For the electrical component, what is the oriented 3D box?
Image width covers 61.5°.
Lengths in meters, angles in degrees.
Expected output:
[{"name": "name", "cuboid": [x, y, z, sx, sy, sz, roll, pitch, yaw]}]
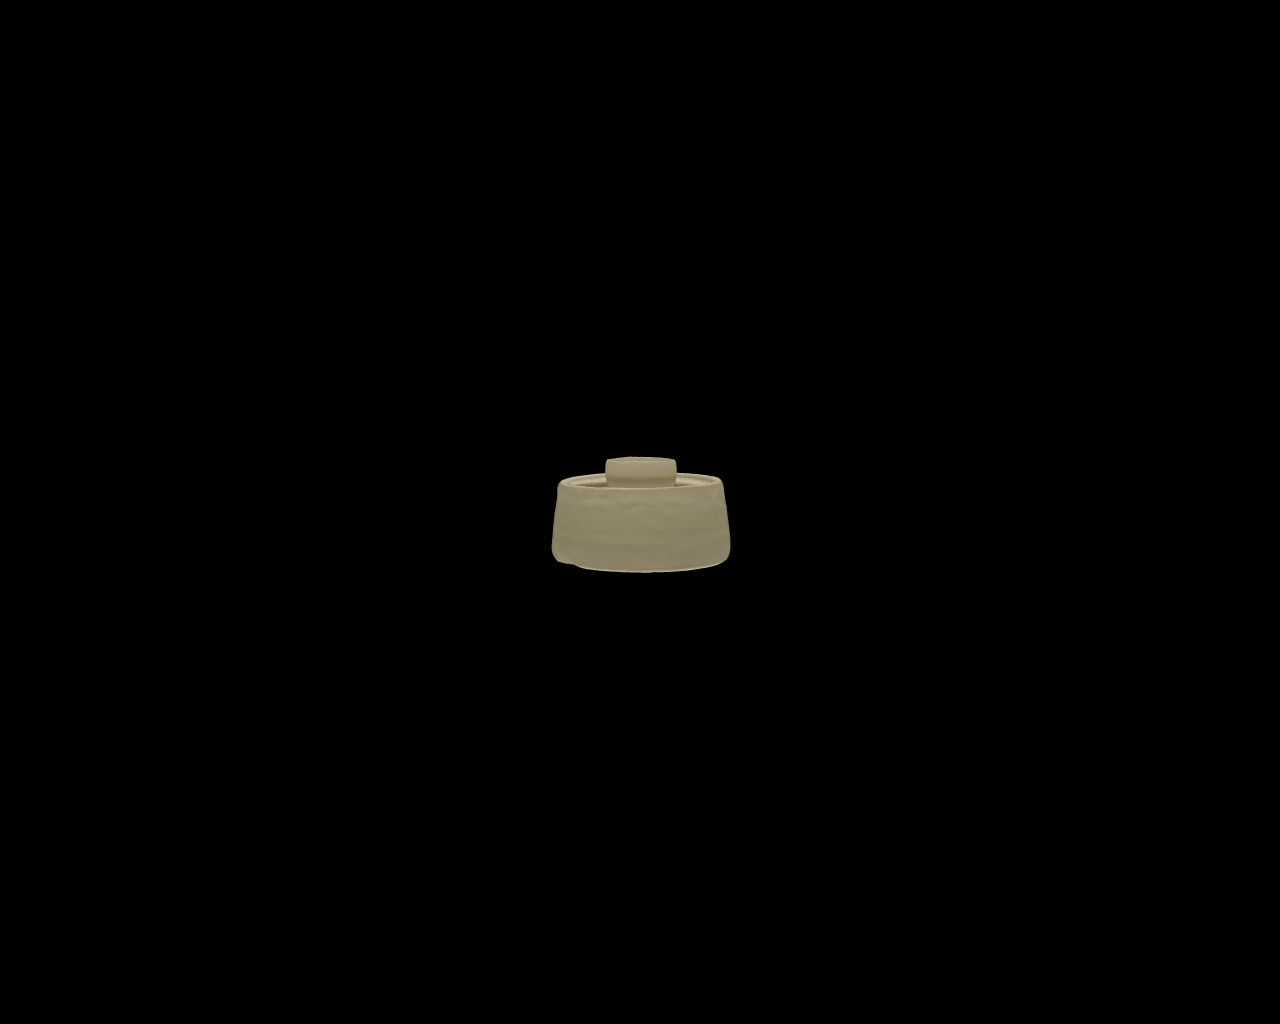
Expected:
[{"name": "electrical component", "cuboid": [0.001, -0.003, 0.650, 0.108, 0.060, 0.108, 0, 8, 0]}]
